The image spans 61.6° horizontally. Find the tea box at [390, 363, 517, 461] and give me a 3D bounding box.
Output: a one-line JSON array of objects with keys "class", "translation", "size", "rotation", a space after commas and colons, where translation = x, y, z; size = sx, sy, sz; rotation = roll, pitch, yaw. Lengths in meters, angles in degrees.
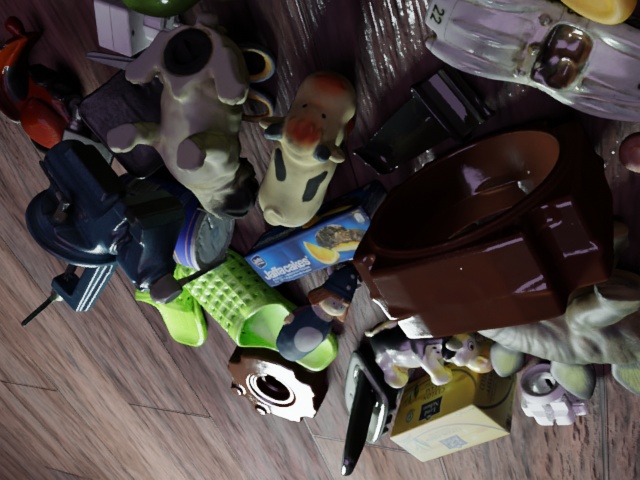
[{"class": "tea box", "translation": [0.182, 0.230, 0.742], "size": [0.068, 0.098, 0.169], "rotation": [39, 133, -9]}]

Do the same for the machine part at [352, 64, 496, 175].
[{"class": "machine part", "translation": [0.098, -0.111, 0.536], "size": [0.084, 0.039, 0.139], "rotation": [43, 133, -19]}]

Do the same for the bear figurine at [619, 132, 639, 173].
[{"class": "bear figurine", "translation": [0.344, -0.022, 0.424], "size": [0.195, 0.132, 0.120], "rotation": [40, 131, -17]}]

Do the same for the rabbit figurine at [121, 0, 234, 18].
[{"class": "rabbit figurine", "translation": [-0.116, -0.270, 0.462], "size": [0.159, 0.121, 0.170], "rotation": [19, 131, -13]}]

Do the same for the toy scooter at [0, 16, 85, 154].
[{"class": "toy scooter", "translation": [-0.360, -0.196, 0.675], "size": [0.184, 0.075, 0.135], "rotation": [42, 134, -5]}]

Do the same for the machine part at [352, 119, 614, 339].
[{"class": "machine part", "translation": [0.141, -0.016, 0.478], "size": [0.202, 0.201, 0.087], "rotation": [-16, 116, 37]}]

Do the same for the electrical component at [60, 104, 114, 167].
[{"class": "electrical component", "translation": [-0.282, -0.107, 0.665], "size": [0.078, 0.045, 0.102], "rotation": [24, 122, -23]}]

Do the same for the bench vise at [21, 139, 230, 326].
[{"class": "bench vise", "translation": [-0.252, 0.013, 0.622], "size": [0.223, 0.129, 0.240], "rotation": [43, 123, 1]}]

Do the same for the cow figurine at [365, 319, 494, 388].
[{"class": "cow figurine", "translation": [0.145, 0.134, 0.703], "size": [0.167, 0.068, 0.098], "rotation": [-17, 112, 36]}]

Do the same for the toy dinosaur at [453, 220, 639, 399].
[{"class": "toy dinosaur", "translation": [0.284, 0.079, 0.561], "size": [0.472, 0.105, 0.198], "rotation": [8, 139, 33]}]

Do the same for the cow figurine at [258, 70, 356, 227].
[{"class": "cow figurine", "translation": [-0.018, -0.088, 0.552], "size": [0.085, 0.127, 0.194], "rotation": [26, 137, 0]}]

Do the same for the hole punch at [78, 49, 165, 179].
[{"class": "hole punch", "translation": [-0.198, -0.150, 0.633], "size": [0.116, 0.092, 0.142], "rotation": [-33, 108, 8]}]

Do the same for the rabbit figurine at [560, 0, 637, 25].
[{"class": "rabbit figurine", "translation": [0.182, -0.235, 0.354], "size": [0.173, 0.122, 0.162], "rotation": [-2, 137, 46]}]

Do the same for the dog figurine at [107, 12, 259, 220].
[{"class": "dog figurine", "translation": [-0.109, -0.118, 0.570], "size": [0.121, 0.172, 0.190], "rotation": [28, 177, 16]}]

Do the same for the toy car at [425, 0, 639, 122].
[{"class": "toy car", "translation": [0.183, -0.158, 0.437], "size": [0.202, 0.056, 0.073], "rotation": [22, 134, 8]}]

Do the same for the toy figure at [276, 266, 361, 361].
[{"class": "toy figure", "translation": [0.001, 0.099, 0.724], "size": [0.064, 0.058, 0.154], "rotation": [15, 122, -46]}]

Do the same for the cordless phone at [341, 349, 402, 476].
[{"class": "cordless phone", "translation": [0.061, 0.266, 0.774], "size": [0.089, 0.184, 0.146], "rotation": [15, 133, 9]}]

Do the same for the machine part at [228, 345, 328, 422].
[{"class": "machine part", "translation": [-0.072, 0.234, 0.906], "size": [0.180, 0.056, 0.179], "rotation": [14, 132, 16]}]

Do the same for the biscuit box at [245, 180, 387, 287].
[{"class": "biscuit box", "translation": [-0.001, -0.002, 0.662], "size": [0.203, 0.063, 0.059], "rotation": [-23, 113, 39]}]
